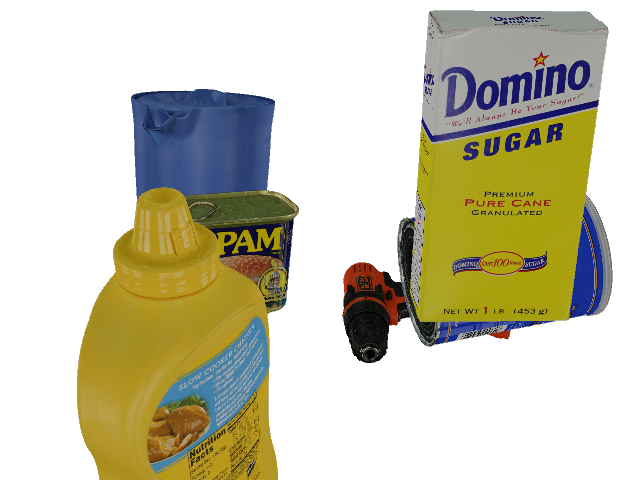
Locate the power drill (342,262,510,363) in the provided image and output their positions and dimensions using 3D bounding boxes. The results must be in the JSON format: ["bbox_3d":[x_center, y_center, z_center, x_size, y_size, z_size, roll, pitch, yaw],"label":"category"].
[{"bbox_3d":[0.118,0.078,1.215,0.187,0.057,0.184,-1,28,-1],"label":"power drill"}]

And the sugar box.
[{"bbox_3d":[0.103,-0.039,0.607,0.093,0.176,0.048,-1,27,-4],"label":"sugar box"}]

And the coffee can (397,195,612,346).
[{"bbox_3d":[0.142,0.021,0.838,0.140,0.103,0.103,-10,1,-8],"label":"coffee can"}]

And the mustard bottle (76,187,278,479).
[{"bbox_3d":[-0.059,0.066,0.449,0.058,0.192,0.096,19,36,29],"label":"mustard bottle"}]

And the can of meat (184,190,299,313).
[{"bbox_3d":[-0.071,0.012,0.816,0.101,0.084,0.057,-5,24,-26],"label":"can of meat"}]

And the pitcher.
[{"bbox_3d":[-0.108,-0.023,1.025,0.149,0.243,0.145,-2,15,-19],"label":"pitcher"}]
